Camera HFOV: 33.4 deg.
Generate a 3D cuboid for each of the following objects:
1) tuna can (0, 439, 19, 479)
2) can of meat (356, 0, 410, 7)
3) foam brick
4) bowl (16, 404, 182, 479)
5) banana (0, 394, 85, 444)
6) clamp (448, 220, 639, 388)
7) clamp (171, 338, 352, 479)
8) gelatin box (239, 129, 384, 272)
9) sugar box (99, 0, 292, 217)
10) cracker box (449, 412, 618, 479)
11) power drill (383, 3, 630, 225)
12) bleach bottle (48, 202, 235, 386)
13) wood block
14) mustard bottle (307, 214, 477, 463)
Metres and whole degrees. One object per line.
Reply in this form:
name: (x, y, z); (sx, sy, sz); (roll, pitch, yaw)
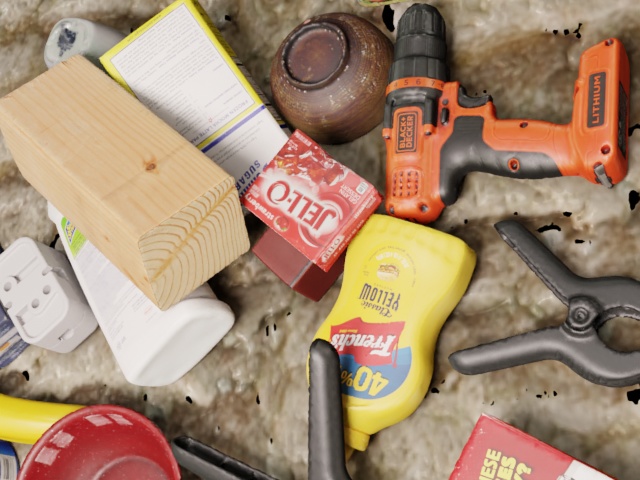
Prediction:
tuna can: (-0.306, 0.209, 0.933); (0.086, 0.033, 0.086); (-8, 71, 22)
can of meat: (0.058, -0.239, 0.883); (0.102, 0.083, 0.057); (-3, 73, 23)
foam brick: (-0.006, 0.001, 0.853); (0.051, 0.053, 0.078); (39, 90, 29)
bowl: (-0.167, 0.216, 0.855); (0.162, 0.055, 0.162); (-8, 70, 22)
banana: (-0.272, 0.142, 0.921); (0.198, 0.037, 0.069); (15, 38, 26)
clamp: (0.177, 0.065, 0.756); (0.172, 0.039, 0.120); (24, 86, 29)
clamp: (-0.012, 0.195, 0.773); (0.165, 0.036, 0.210); (-30, 84, 29)
gelatin box: (-0.007, -0.031, 0.815); (0.089, 0.030, 0.073); (40, 92, 29)
sugar box: (-0.092, -0.106, 0.889); (0.093, 0.048, 0.176); (-34, 95, 11)
cracker box: (0.170, 0.234, 0.688); (0.214, 0.072, 0.164); (24, 84, 30)
power drill: (0.139, -0.105, 0.820); (0.188, 0.057, 0.184); (-3, 76, 27)
bleach bottle: (-0.171, 0.000, 0.920); (0.103, 0.068, 0.251); (-45, 59, 21)
wood block: (-0.160, -0.051, 0.852); (0.090, 0.090, 0.206); (-37, 55, -22)
mustard bottle: (0.042, 0.080, 0.802); (0.096, 0.058, 0.191); (17, 82, 29)
